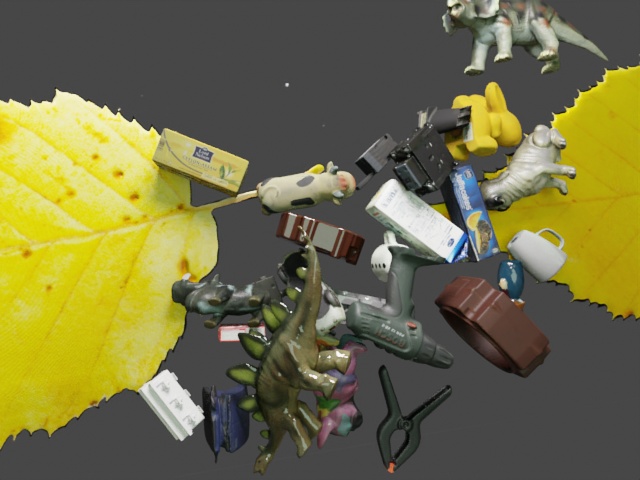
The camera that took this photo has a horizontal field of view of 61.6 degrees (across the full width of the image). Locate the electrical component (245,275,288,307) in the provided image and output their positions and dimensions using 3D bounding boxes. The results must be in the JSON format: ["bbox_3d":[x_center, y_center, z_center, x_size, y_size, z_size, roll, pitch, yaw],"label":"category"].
[{"bbox_3d":[-0.106,0.103,1.091,0.094,0.021,0.063,-19,90,-9],"label":"electrical component"}]

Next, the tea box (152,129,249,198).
[{"bbox_3d":[-0.229,-0.146,1.046,0.170,0.098,0.068,20,86,-9],"label":"tea box"}]

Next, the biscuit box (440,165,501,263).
[{"bbox_3d":[0.317,-0.056,1.148,0.059,0.063,0.202,-19,91,-11],"label":"biscuit box"}]

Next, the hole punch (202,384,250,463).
[{"bbox_3d":[-0.174,0.337,1.026,0.092,0.116,0.142,0,88,-17],"label":"hole punch"}]

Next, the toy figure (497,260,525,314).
[{"bbox_3d":[0.416,0.121,1.158,0.064,0.058,0.154,-3,92,-4],"label":"toy figure"}]

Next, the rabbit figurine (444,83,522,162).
[{"bbox_3d":[0.355,-0.244,1.154,0.173,0.122,0.162,0,78,-23],"label":"rabbit figurine"}]

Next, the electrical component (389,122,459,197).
[{"bbox_3d":[0.205,-0.155,1.075,0.115,0.058,0.134,50,54,-12],"label":"electrical component"}]

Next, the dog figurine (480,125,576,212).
[{"bbox_3d":[0.426,-0.156,1.161,0.191,0.121,0.172,-11,55,7],"label":"dog figurine"}]

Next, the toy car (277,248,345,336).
[{"bbox_3d":[-0.020,0.096,1.043,0.073,0.056,0.202,-38,49,4],"label":"toy car"}]

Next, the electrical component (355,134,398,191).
[{"bbox_3d":[0.106,-0.159,1.114,0.119,0.075,0.047,-44,96,-6],"label":"electrical component"}]

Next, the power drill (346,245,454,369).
[{"bbox_3d":[0.173,0.122,1.021,0.232,0.086,0.207,17,91,-13],"label":"power drill"}]

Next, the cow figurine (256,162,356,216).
[{"bbox_3d":[-0.025,-0.100,1.062,0.195,0.127,0.085,-9,92,-7],"label":"cow figurine"}]

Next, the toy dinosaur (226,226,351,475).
[{"bbox_3d":[-0.054,0.214,0.953,0.199,0.105,0.470,23,103,11],"label":"toy dinosaur"}]

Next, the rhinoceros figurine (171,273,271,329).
[{"bbox_3d":[-0.190,0.108,1.031,0.190,0.112,0.073,4,123,-2],"label":"rhinoceros figurine"}]

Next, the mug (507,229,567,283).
[{"bbox_3d":[0.471,0.020,1.161,0.107,0.081,0.109,38,88,3],"label":"mug"}]

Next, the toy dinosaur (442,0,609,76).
[{"bbox_3d":[0.430,-0.465,1.166,0.405,0.131,0.192,-4,88,-16],"label":"toy dinosaur"}]

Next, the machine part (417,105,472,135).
[{"bbox_3d":[0.252,-0.244,1.113,0.039,0.139,0.084,11,83,-33],"label":"machine part"}]

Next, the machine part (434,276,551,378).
[{"bbox_3d":[0.336,0.170,1.069,0.201,0.201,0.087,44,83,-5],"label":"machine part"}]

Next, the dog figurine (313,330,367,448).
[{"bbox_3d":[0.005,0.287,1.060,0.191,0.108,0.219,18,87,-9],"label":"dog figurine"}]

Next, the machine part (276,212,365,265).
[{"bbox_3d":[-0.002,-0.003,1.042,0.179,0.179,0.056,19,87,-8],"label":"machine part"}]
